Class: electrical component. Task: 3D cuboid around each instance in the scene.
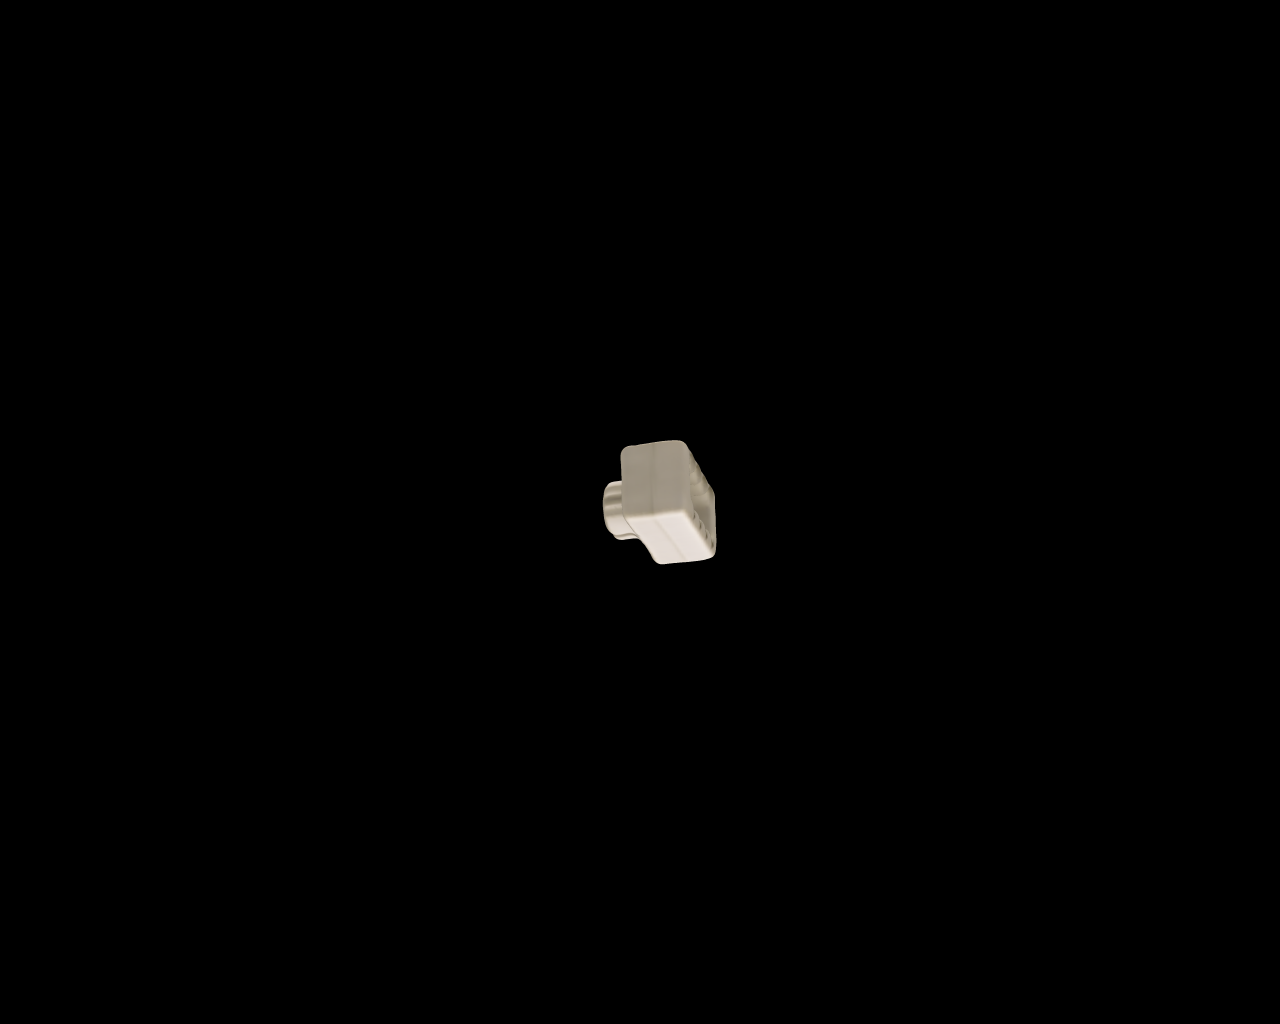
[{"bbox_3d":[0.001,-0.003,0.650,0.076,0.047,0.083,-6,-23,14],"label":"electrical component"}]
